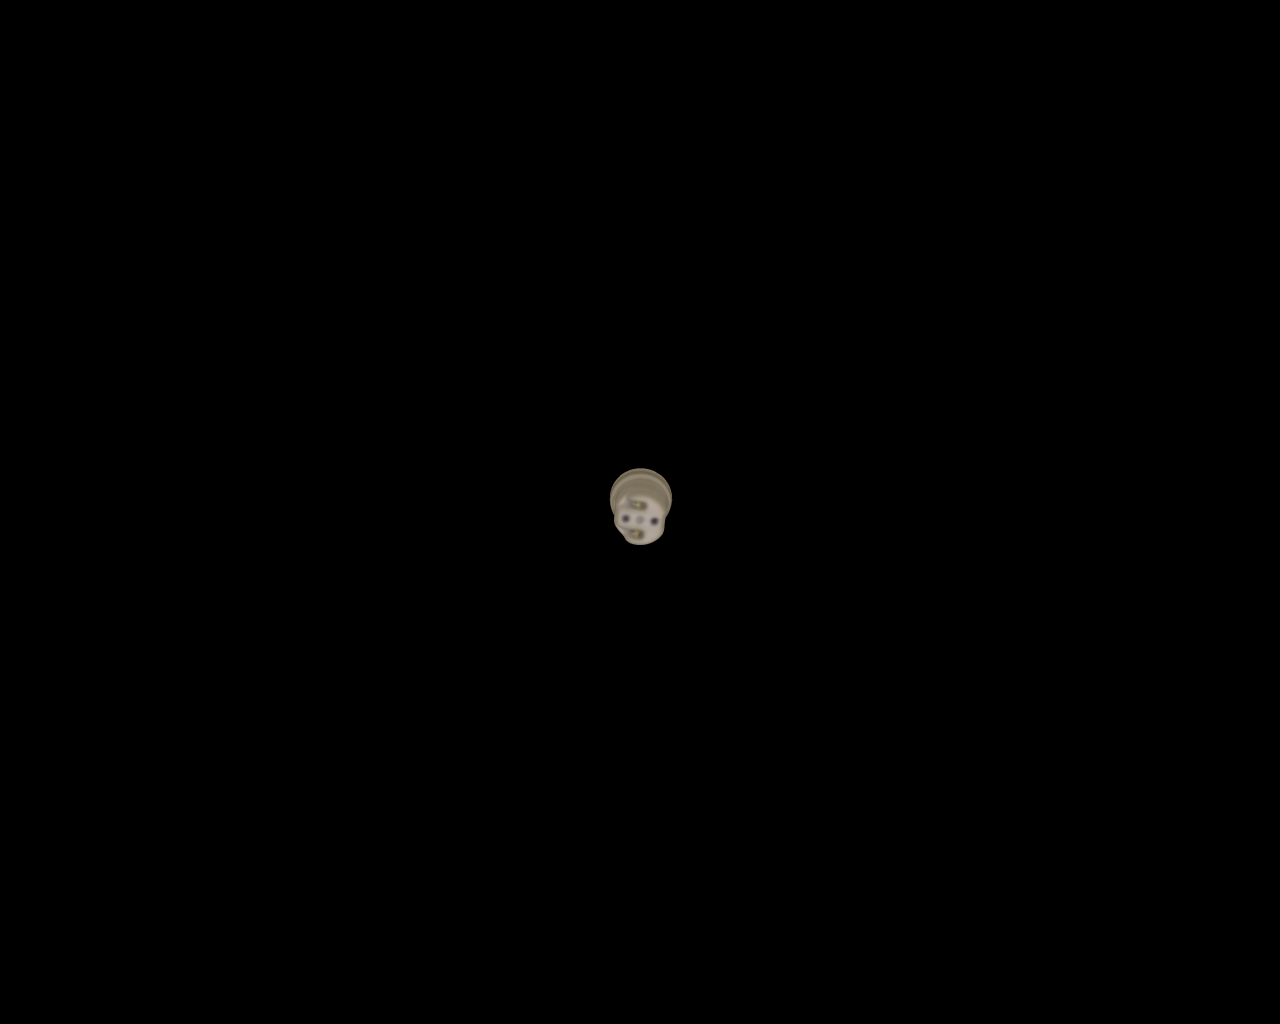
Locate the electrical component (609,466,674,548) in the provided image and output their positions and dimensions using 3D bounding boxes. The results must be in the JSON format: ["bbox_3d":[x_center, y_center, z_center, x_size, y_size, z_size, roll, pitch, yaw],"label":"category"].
[{"bbox_3d":[0.001,-0.003,0.650,0.040,0.040,0.046,0,20,0],"label":"electrical component"}]
